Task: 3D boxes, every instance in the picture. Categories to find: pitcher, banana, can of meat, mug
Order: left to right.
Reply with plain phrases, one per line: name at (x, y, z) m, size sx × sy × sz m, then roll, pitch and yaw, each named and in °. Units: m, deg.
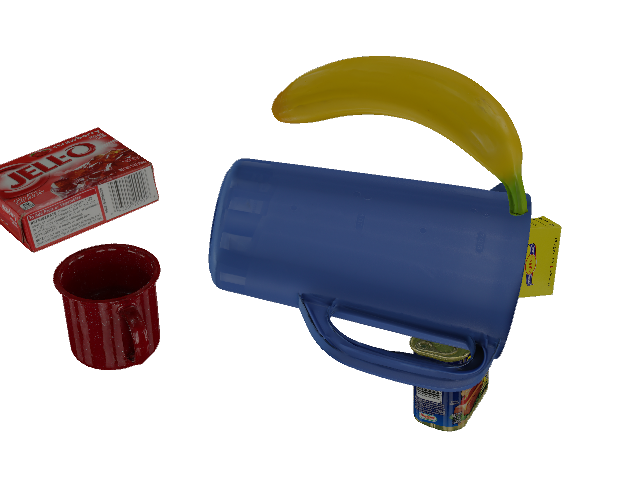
mug at (-0.180, 0.067, 0.946) m, size 0.093 × 0.081 × 0.117 m, roll -20°, pitch 37°, yaw -28°
pitcher at (0.037, 0.016, 0.842) m, size 0.243 × 0.145 × 0.149 m, roll 10°, pitch 15°, yaw 4°
banana at (0.049, -0.080, 0.665) m, size 0.198 × 0.070 × 0.037 m, roll 26°, pitch 10°, yaw 33°
can of meat at (0.125, 0.119, 1.012) m, size 0.058 × 0.084 × 0.101 m, roll 11°, pitch 28°, yaw 25°

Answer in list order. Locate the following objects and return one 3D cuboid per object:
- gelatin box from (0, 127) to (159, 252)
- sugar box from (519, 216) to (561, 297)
gelatin box at (-0.156, -0.033, 0.653) m, size 0.089 × 0.030 × 0.073 m, roll -25°, pitch 36°, yaw -28°
sugar box at (0.200, 0.025, 1.280) m, size 0.176 × 0.093 × 0.048 m, roll -6°, pitch 20°, yaw -23°
